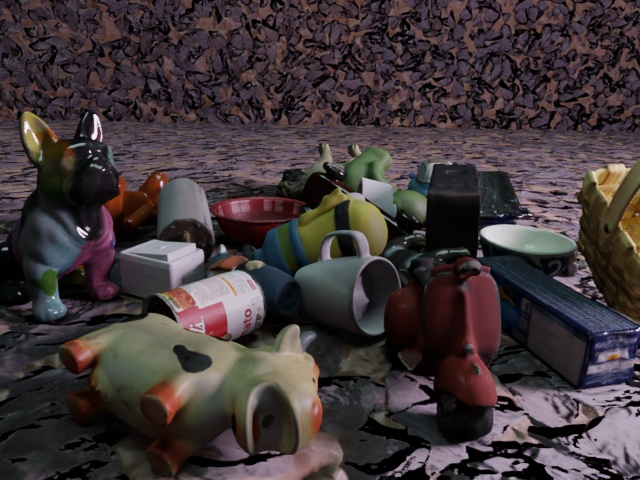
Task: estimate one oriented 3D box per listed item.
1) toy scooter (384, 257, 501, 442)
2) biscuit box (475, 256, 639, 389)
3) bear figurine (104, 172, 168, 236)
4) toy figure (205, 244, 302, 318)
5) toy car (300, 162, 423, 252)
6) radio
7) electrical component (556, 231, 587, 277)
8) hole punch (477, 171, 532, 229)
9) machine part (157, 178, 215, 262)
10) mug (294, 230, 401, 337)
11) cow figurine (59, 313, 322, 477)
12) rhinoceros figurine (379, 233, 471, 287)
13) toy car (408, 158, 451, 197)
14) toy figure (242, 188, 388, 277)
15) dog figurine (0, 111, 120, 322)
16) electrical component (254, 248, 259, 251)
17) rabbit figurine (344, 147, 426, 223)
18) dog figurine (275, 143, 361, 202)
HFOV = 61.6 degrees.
[{"bbox_3d":[0.104,0.066,0.462,0.075,0.135,0.184,-2,17,-8],"label":"toy scooter"},{"bbox_3d":[0.233,0.075,0.567,0.063,0.059,0.203,-4,19,-14],"label":"biscuit box"},{"bbox_3d":[-0.297,-0.074,0.878,0.120,0.131,0.196,30,35,29],"label":"bear figurine"},{"bbox_3d":[-0.086,0.046,0.613,0.155,0.064,0.058,14,6,44],"label":"toy figure"},{"bbox_3d":[0.058,-0.032,0.762,0.202,0.089,0.053,35,16,24],"label":"toy car"},{"bbox_3d":[0.194,-0.033,0.787,0.073,0.131,0.229,4,17,12],"label":"radio"},{"bbox_3d":[0.348,0.022,0.784,0.078,0.045,0.102,-25,12,9],"label":"electrical component"},{"bbox_3d":[0.291,-0.055,0.975,0.142,0.092,0.116,2,48,-7],"label":"hole punch"},{"bbox_3d":[-0.197,-0.027,0.779,0.079,0.079,0.243,-3,26,-16],"label":"machine part"},{"bbox_3d":[0.019,0.045,0.580,0.107,0.109,0.081,0,15,44],"label":"mug"},{"bbox_3d":[-0.085,0.107,0.405,0.195,0.085,0.127,12,26,30],"label":"cow figurine"},{"bbox_3d":[0.121,0.047,0.623,0.112,0.073,0.190,-5,19,-26],"label":"rhinoceros figurine"},{"bbox_3d":[0.235,-0.116,1.103,0.109,0.102,0.162,3,16,5],"label":"toy car"},{"bbox_3d":[-0.004,0.009,0.662,0.180,0.089,0.082,-24,-20,8],"label":"toy figure"},{"bbox_3d":[-0.296,-0.035,0.602,0.192,0.219,0.108,15,19,34],"label":"dog figurine"},{"bbox_3d":[-0.067,0.027,0.750,0.063,0.021,0.094,-6,20,-23],"label":"electrical component"},{"bbox_3d":[0.116,-0.080,0.967,0.170,0.121,0.159,28,32,24],"label":"rabbit figurine"},{"bbox_3d":[0.019,-0.107,1.093,0.173,0.121,0.190,7,32,24],"label":"dog figurine"}]
